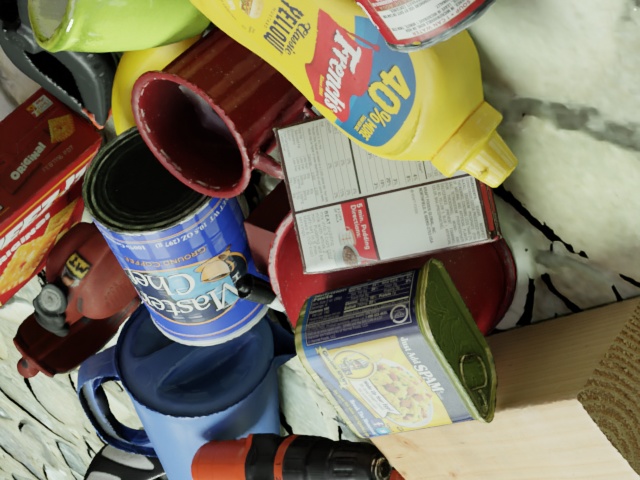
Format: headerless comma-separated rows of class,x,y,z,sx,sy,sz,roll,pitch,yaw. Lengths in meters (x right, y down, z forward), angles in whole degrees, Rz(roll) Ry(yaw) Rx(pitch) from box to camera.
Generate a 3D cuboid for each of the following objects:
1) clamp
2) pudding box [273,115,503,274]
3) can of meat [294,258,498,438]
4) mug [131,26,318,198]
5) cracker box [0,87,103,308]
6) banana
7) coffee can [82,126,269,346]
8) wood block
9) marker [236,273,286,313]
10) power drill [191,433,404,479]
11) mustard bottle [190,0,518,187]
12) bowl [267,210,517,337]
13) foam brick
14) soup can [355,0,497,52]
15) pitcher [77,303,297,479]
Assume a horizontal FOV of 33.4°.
clamp,-0.212,-0.157,0.749,0.165,0.036,0.210,16,155,28
pudding box,0.038,-0.033,0.597,0.114,0.039,0.090,-12,89,19
can of meat,0.045,0.067,0.619,0.084,0.057,0.102,-16,126,25
mug,-0.047,-0.081,0.664,0.117,0.081,0.093,32,146,16
cracker box,-0.265,-0.012,0.879,0.072,0.164,0.214,42,155,0
banana,-0.116,-0.099,0.764,0.069,0.037,0.198,14,146,2
coffee can,-0.097,-0.003,0.767,0.103,0.102,0.140,23,152,29
wood block,0.137,0.115,0.684,0.090,0.090,0.206,49,147,-10
marker,-0.012,0.049,0.774,0.120,0.020,0.020,23,163,-38
power drill,0.019,0.193,0.846,0.185,0.057,0.187,-8,155,41
mustard bottle,0.021,-0.095,0.530,0.191,0.058,0.096,41,146,2
bowl,0.042,0.040,0.672,0.162,0.055,0.162,6,132,6
foam brick,-0.005,0.001,0.739,0.078,0.053,0.051,21,142,31
soup can,0.026,-0.136,0.432,0.069,0.068,0.102,-3,138,49
pitcher,-0.107,0.159,0.955,0.149,0.144,0.243,29,148,24
